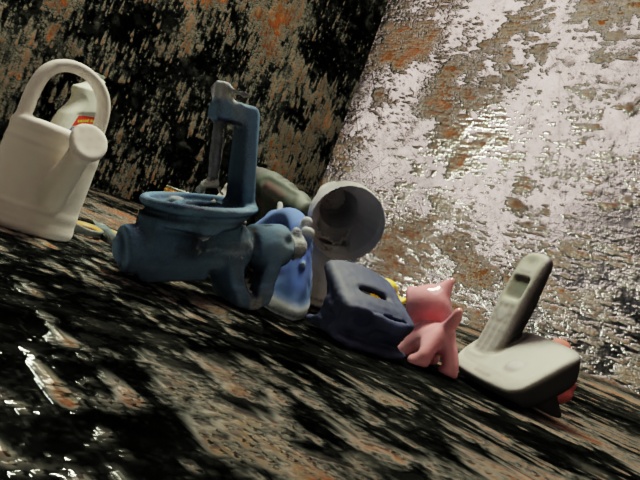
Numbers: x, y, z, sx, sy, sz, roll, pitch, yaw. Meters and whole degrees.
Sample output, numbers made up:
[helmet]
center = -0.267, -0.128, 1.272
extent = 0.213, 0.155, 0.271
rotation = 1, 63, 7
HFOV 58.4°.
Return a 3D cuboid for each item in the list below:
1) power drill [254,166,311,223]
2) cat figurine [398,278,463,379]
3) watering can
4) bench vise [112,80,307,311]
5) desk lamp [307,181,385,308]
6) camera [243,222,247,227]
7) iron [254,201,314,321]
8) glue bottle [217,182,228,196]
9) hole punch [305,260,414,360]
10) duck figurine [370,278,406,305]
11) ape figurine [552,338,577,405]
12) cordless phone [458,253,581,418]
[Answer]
[power drill]
center = -0.116, -0.037, 1.123
extent = 0.228, 0.208, 0.076
rotation = 20, -1, 39
[cat figurine]
center = 0.146, 0.102, 0.737
extent = 0.067, 0.118, 0.127
rotation = 20, -1, -12
[watering can]
center = -0.289, -0.102, 0.633
extent = 0.172, 0.194, 0.101
rotation = 20, -1, 23
[bench vise]
center = -0.100, -0.046, 0.628
extent = 0.121, 0.220, 0.208
rotation = 20, -1, 35
[desk lamp]
center = 0.009, 0.003, 0.948
extent = 0.118, 0.213, 0.203
rotation = 21, -1, -15
[camera]
center = -0.214, -0.013, 1.291
extent = 0.143, 0.101, 0.136
rotation = 21, -1, -25
[iron]
center = -0.050, 0.017, 0.800
extent = 0.119, 0.141, 0.257
rotation = 21, -1, -21
[glue bottle]
center = -0.174, -0.042, 0.994
extent = 0.037, 0.173, 0.078
rotation = 20, -1, 28
[hole punch]
center = 0.055, 0.081, 0.679
extent = 0.109, 0.091, 0.100
rotation = 21, -1, -29
[duck figurine]
center = 0.094, 0.103, 0.950
extent = 0.104, 0.086, 0.077
rotation = 20, -1, -2
[ape figurine]
center = 0.317, 0.179, 0.788
extent = 0.077, 0.092, 0.076
rotation = 20, -1, 15
[cordless phone]
center = 0.254, 0.105, 0.695
extent = 0.094, 0.185, 0.147
rotation = 21, -1, -21
